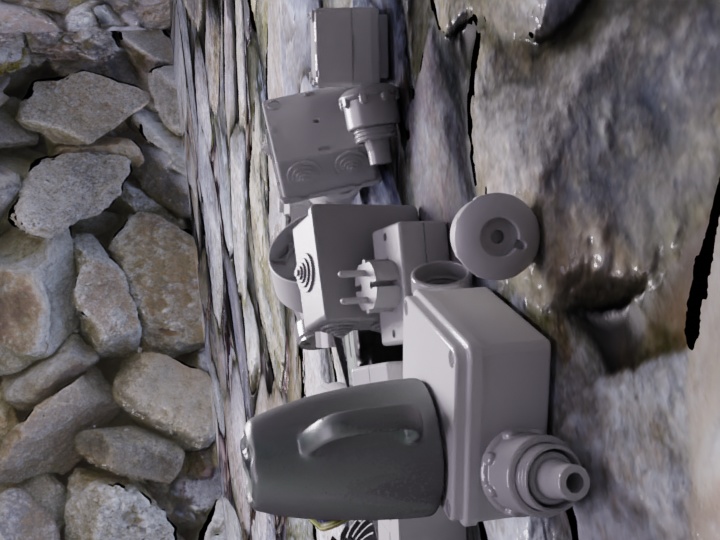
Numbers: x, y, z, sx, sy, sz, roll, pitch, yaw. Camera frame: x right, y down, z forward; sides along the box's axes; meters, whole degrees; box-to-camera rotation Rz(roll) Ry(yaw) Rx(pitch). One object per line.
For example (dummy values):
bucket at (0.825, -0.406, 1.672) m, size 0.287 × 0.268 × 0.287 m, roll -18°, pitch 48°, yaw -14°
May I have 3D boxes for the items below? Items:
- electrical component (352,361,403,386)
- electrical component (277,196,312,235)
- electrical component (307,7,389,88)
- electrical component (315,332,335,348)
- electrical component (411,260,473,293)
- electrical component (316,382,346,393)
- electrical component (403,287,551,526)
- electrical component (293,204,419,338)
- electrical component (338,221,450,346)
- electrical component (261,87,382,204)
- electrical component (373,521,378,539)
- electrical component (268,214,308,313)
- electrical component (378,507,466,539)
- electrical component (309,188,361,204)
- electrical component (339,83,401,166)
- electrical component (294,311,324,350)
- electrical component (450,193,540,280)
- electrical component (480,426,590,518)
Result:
electrical component at (0.045, 0.084, 0.727) m, size 0.077 × 0.066 × 0.047 m, roll -15°, pitch 78°, yaw 47°
electrical component at (-0.049, -0.024, 1.091) m, size 0.078 × 0.063 × 0.121 m, roll -114°, pitch 23°, yaw -55°
electrical component at (-0.011, -0.184, 0.893) m, size 0.096 × 0.061 × 0.061 m, roll -116°, pitch 24°, yaw -78°
electrical component at (-0.024, 0.033, 1.040) m, size 0.043 × 0.043 × 0.081 m, roll 178°, pitch 88°, yaw -77°
electrical component at (0.055, 0.022, 0.707) m, size 0.040 × 0.040 × 0.046 m, roll -120°, pitch 23°, yaw -63°
electrical component at (-0.021, 0.132, 1.058) m, size 0.081 × 0.043 × 0.043 m, roll 180°, pitch 86°, yaw -77°
electrical component at (0.066, 0.076, 0.633) m, size 0.108 × 0.056 × 0.108 m, roll -130°, pitch 38°, yaw -69°
electrical component at (0.000, 0.000, 0.807) m, size 0.048 × 0.100 × 0.099 m, roll 144°, pitch 122°, yaw -60°
electrical component at (0.021, 0.011, 0.751) m, size 0.047 × 0.076 × 0.083 m, roll 163°, pitch 103°, yaw -66°
electrical component at (-0.035, -0.111, 0.925) m, size 0.048 × 0.100 × 0.099 m, roll 81°, pitch 175°, yaw -49°
electrical component at (0.030, 0.167, 0.856) m, size 0.099 × 0.064 × 0.099 m, roll 168°, pitch 90°, yaw -88°
electrical component at (-0.031, -0.008, 0.952) m, size 0.099 × 0.099 × 0.064 m, roll -111°, pitch 15°, yaw -52°
electrical component at (0.045, 0.195, 0.776) m, size 0.056 × 0.050 × 0.089 m, roll -156°, pitch 63°, yaw -75°
electrical component at (-0.024, -0.084, 0.984) m, size 0.047 × 0.055 × 0.055 m, roll 119°, pitch 145°, yaw -74°
electrical component at (0.011, -0.114, 0.844) m, size 0.048 × 0.048 × 0.062 m, roll -179°, pitch 78°, yaw -77°
electrical component at (-0.050, 0.053, 1.157) m, size 0.045 × 0.045 × 0.055 m, roll 110°, pitch 152°, yaw -61°
electrical component at (0.072, -0.020, 0.608) m, size 0.062 × 0.048 × 0.048 m, roll -148°, pitch 55°, yaw -82°
electrical component at (0.094, 0.105, 0.550) m, size 0.062 × 0.048 × 0.048 m, roll 167°, pitch 99°, yaw -70°
